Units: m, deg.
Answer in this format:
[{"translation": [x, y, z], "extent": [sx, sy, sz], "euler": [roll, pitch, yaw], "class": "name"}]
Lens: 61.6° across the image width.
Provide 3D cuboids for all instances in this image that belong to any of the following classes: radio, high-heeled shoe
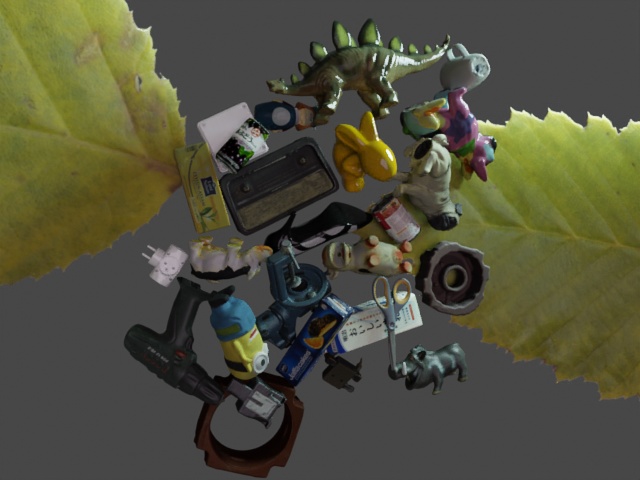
[{"translation": [-0.089, -0.115, 1.117], "extent": [0.230, 0.073, 0.131], "euler": [-28, 101, -12], "class": "radio"}, {"translation": [-0.002, -0.004, 1.163], "extent": [0.249, 0.086, 0.145], "euler": [1, 130, -33], "class": "high-heeled shoe"}]

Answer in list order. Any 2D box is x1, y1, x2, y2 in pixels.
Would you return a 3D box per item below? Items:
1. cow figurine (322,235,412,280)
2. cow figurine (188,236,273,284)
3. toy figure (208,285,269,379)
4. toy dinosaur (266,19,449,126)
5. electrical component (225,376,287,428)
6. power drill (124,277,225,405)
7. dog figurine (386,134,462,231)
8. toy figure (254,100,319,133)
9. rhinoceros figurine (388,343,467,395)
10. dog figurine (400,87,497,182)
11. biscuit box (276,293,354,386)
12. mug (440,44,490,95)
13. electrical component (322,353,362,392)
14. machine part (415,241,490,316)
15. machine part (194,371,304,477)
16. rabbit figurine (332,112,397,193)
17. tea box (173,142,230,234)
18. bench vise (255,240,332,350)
[{"translation": [0.089, 0.039, 1.161], "extent": [0.195, 0.127, 0.085], "euler": [8, 69, -32], "class": "cow figurine"}, {"translation": [-0.180, 0.047, 1.088], "extent": [0.167, 0.068, 0.098], "euler": [7, 104, 7], "class": "cow figurine"}, {"translation": [-0.157, 0.178, 1.021], "extent": [0.082, 0.089, 0.180], "euler": [-37, 109, -40], "class": "toy figure"}, {"translation": [0.100, -0.357, 1.128], "extent": [0.471, 0.105, 0.198], "euler": [-13, 86, -26], "class": "toy dinosaur"}, {"translation": [-0.134, 0.310, 1.061], "extent": [0.119, 0.048, 0.075], "euler": [33, 85, -14], "class": "electrical component"}, {"translation": [-0.255, 0.190, 1.070], "extent": [0.232, 0.086, 0.207], "euler": [23, 87, 7], "class": "power drill"}, {"translation": [0.263, -0.120, 1.174], "extent": [0.190, 0.121, 0.172], "euler": [29, 126, -25], "class": "dog figurine"}, {"translation": [-0.060, -0.257, 1.127], "extent": [0.154, 0.058, 0.064], "euler": [-3, 133, -17], "class": "toy figure"}, {"translation": [0.251, 0.293, 1.241], "extent": [0.190, 0.073, 0.112], "euler": [-12, 98, -15], "class": "rhinoceros figurine"}, {"translation": [0.296, -0.219, 1.201], "extent": [0.191, 0.108, 0.219], "euler": [-28, 103, -13], "class": "dog figurine"}, {"translation": [-0.013, 0.210, 1.122], "extent": [0.063, 0.059, 0.202], "euler": [38, 111, 14], "class": "biscuit box"}, {"translation": [0.325, -0.384, 1.195], "extent": [0.081, 0.107, 0.109], "euler": [-23, 102, -14], "class": "mug"}, {"translation": [0.049, 0.288, 1.203], "extent": [0.102, 0.045, 0.078], "euler": [29, 114, -13], "class": "electrical component"}, {"translation": [0.307, 0.089, 1.251], "extent": [0.179, 0.056, 0.179], "euler": [-2, 95, -16], "class": "machine part"}, {"translation": [-0.149, 0.379, 1.131], "extent": [0.201, 0.087, 0.201], "euler": [19, 90, -15], "class": "machine part"}, {"translation": [0.101, -0.178, 1.104], "extent": [0.122, 0.173, 0.162], "euler": [-26, 117, -10], "class": "rabbit figurine"}, {"translation": [-0.236, -0.102, 1.066], "extent": [0.068, 0.098, 0.169], "euler": [-17, 100, -13], "class": "tea box"}, {"translation": [-0.074, 0.104, 1.090], "extent": [0.224, 0.129, 0.240], "euler": [-25, 136, -19], "class": "bench vise"}]
